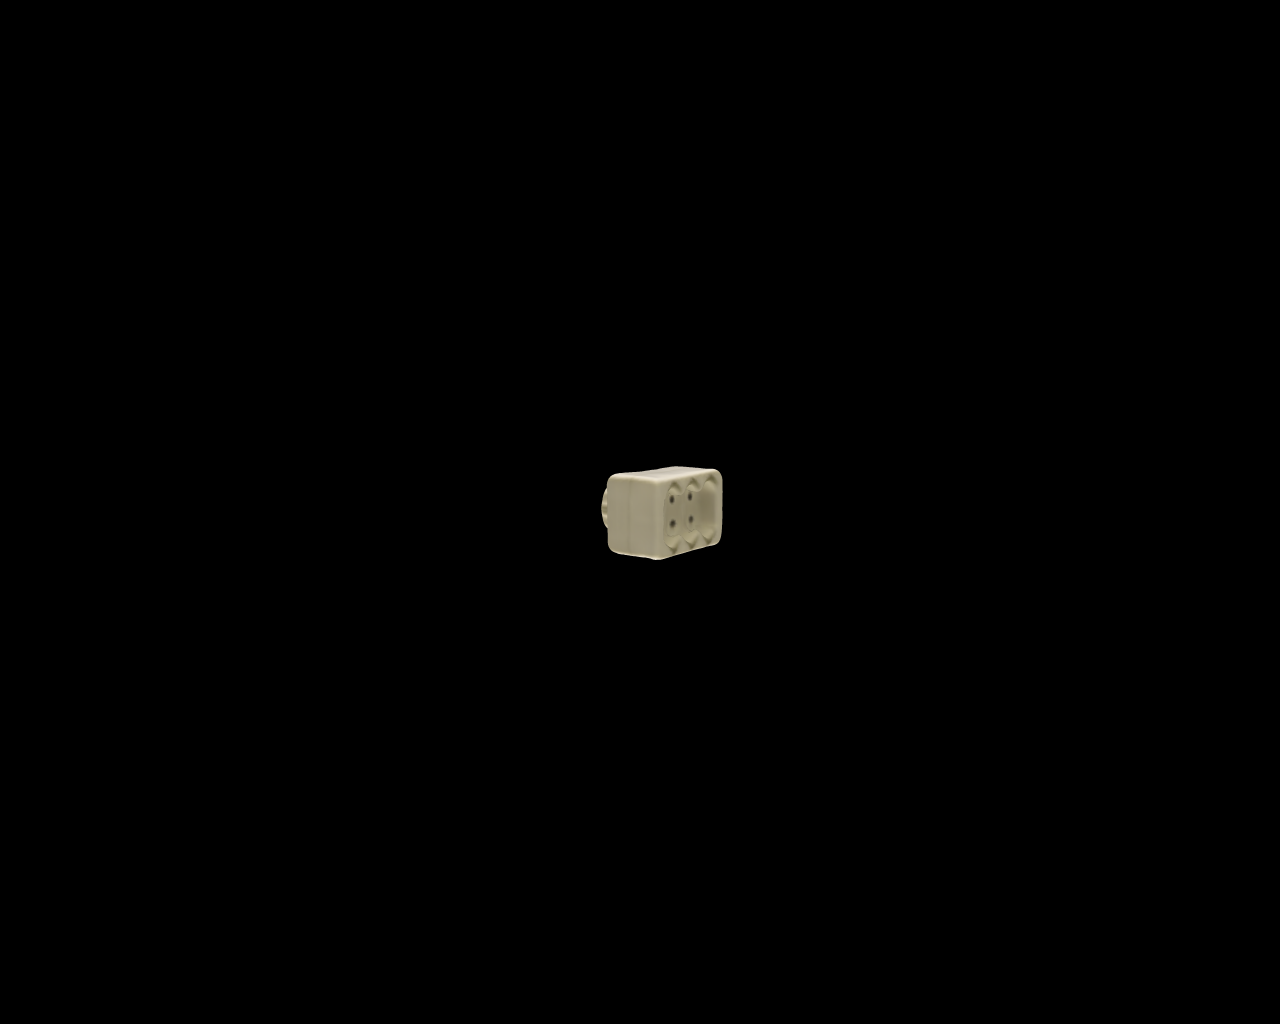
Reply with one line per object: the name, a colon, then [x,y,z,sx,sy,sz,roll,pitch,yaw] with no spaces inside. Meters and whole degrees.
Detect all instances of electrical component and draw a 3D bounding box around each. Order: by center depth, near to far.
electrical component: [0.001,-0.003,0.650,0.077,0.047,0.066,7,12,39]
